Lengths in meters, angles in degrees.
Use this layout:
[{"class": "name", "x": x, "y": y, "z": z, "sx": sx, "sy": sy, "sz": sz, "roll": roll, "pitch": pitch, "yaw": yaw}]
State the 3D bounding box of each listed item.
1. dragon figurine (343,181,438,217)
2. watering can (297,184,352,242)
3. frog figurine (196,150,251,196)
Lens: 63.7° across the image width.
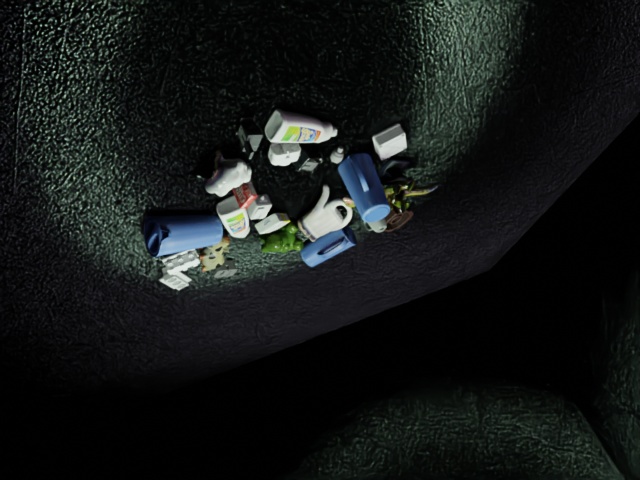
[{"class": "dragon figurine", "x": 0.263, "y": -0.187, "z": 2.081, "sx": 0.413, "sy": 0.244, "sz": 0.121, "roll": -16, "pitch": 110, "yaw": -38}, {"class": "watering can", "x": 0.006, "y": -0.104, "z": 2.063, "sx": 0.223, "sy": 0.106, "sz": 0.343, "roll": -32, "pitch": 151, "yaw": 8}, {"class": "frog figurine", "x": -0.279, "y": -0.193, "z": 1.586, "sx": 0.158, "sy": 0.125, "sz": 0.136, "roll": 22, "pitch": 108, "yaw": -44}]
